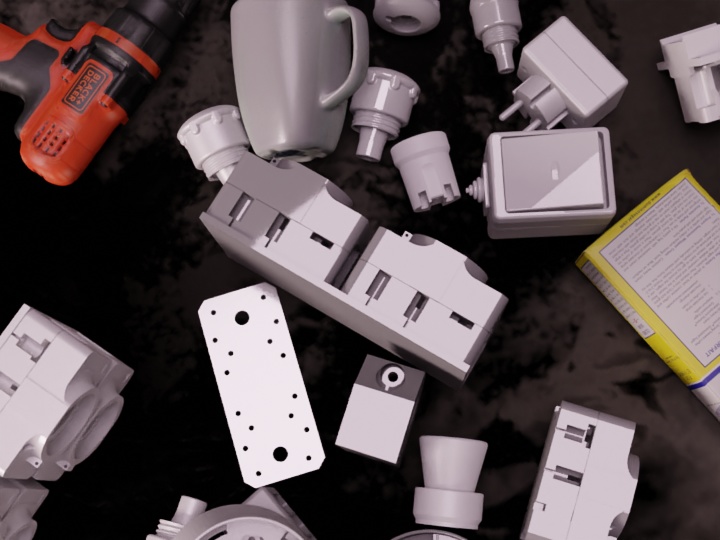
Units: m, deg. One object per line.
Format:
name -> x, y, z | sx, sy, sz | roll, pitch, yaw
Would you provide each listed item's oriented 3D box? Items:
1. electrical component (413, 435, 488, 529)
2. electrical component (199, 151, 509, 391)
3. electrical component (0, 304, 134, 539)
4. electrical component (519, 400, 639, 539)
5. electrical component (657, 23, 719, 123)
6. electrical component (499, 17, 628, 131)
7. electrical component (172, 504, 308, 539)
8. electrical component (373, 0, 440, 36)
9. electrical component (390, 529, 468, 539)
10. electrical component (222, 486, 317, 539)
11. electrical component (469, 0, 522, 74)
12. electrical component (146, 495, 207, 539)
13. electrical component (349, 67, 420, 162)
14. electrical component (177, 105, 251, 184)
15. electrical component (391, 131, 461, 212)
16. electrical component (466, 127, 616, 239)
electrical component -> 0.058, 0.137, 0.692 | 0.045, 0.045, 0.055 | 5, 78, 4
electrical component -> 0.000, 0.000, 0.694 | 0.186, 0.105, 0.060 | 30, 81, 9
electrical component -> -0.226, 0.123, 0.679 | 0.060, 0.105, 0.186 | 33, 81, 9
electrical component -> 0.142, 0.136, 0.685 | 0.056, 0.050, 0.089 | 16, 78, 7
electrical component -> 0.238, -0.133, 0.731 | 0.042, 0.081, 0.063 | -16, 99, -1
electrical component -> 0.132, -0.121, 0.744 | 0.077, 0.047, 0.065 | -40, 79, -6
electrical component -> -0.070, 0.190, 0.639 | 0.099, 0.064, 0.099 | 2, 80, -11
electrical component -> 0.035, -0.202, 0.770 | 0.048, 0.048, 0.062 | 3, 71, 4
electrical component -> 0.043, 0.211, 0.666 | 0.099, 0.064, 0.099 | -1, 78, 3
electrical component -> -0.061, 0.194, 0.685 | 0.076, 0.047, 0.083 | -40, 79, -6
electrical component -> 0.099, -0.170, 0.764 | 0.035, 0.035, 0.061 | -9, 80, 1
electrical component -> -0.117, 0.178, 0.693 | 0.048, 0.048, 0.062 | 16, 72, 6
electrical component -> 0.013, -0.107, 0.750 | 0.048, 0.048, 0.062 | 14, 85, 6
electrical component -> -0.095, -0.080, 0.749 | 0.048, 0.048, 0.062 | -25, 85, -3
electrical component -> 0.046, -0.067, 0.742 | 0.040, 0.040, 0.046 | -17, 83, -1
electrical component -> 0.120, -0.058, 0.724 | 0.096, 0.061, 0.061 | -3, 77, 2
